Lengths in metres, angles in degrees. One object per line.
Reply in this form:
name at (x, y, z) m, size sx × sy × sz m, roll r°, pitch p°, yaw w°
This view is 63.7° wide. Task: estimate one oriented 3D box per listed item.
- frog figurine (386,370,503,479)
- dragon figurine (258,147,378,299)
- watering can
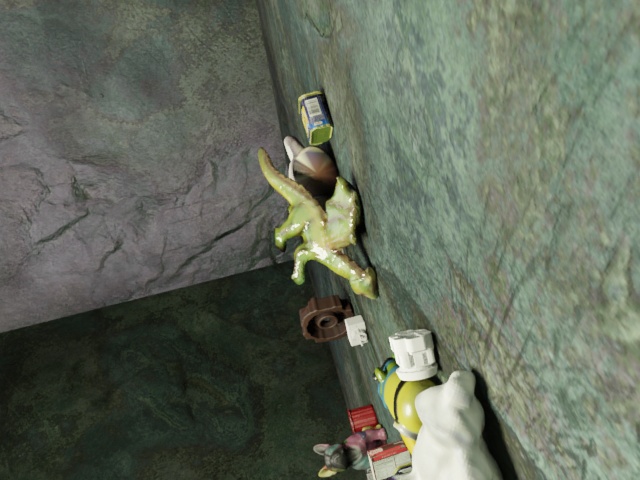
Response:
frog figurine at (0.152, 0.225, 0.567) m, size 0.137 × 0.123 × 0.160 m, roll 50°, pitch -119°, yaw -83°
dragon figurine at (0.003, -0.054, 1.076) m, size 0.239 × 0.123 × 0.412 m, roll -29°, pitch 84°, yaw 45°
watering can at (0.001, -0.105, 1.269) m, size 0.347 × 0.104 × 0.224 m, roll 64°, pitch 173°, yaw -4°
